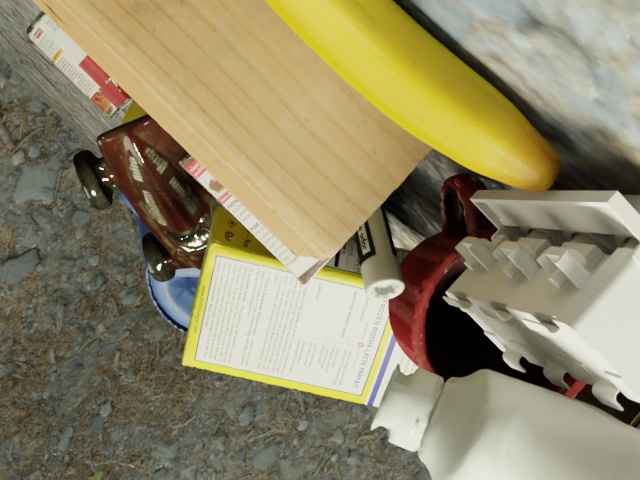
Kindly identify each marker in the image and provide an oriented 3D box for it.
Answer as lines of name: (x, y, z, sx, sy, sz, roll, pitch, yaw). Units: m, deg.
marker: (0.021, -0.026, 0.535, 0.020, 0.020, 0.121, 54, -159, -55)

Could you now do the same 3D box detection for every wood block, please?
wood block: (-0.048, -0.094, 0.464, 0.206, 0.090, 0.091, 44, 173, -9)

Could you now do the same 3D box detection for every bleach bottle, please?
bleach bottle: (0.138, 0.105, 0.382, 0.251, 0.068, 0.102, 22, 172, 9)

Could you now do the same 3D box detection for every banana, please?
banana: (0.010, -0.088, 0.393, 0.197, 0.037, 0.070, 46, 172, -18)

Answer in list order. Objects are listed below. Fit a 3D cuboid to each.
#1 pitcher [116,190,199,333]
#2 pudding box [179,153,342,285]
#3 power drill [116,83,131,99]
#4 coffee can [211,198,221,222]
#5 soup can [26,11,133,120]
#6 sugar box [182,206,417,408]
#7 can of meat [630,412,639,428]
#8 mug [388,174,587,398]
pitcher: (-0.114, -0.023, 0.975, 0.243, 0.145, 0.149, -129, 32, -65)
pudding box: (-0.014, -0.041, 0.572, 0.090, 0.039, 0.113, 44, -152, -7)
power drill: (-0.188, -0.190, 0.779, 0.187, 0.057, 0.184, 44, 172, -6)
coffee can: (-0.005, 0.001, 0.710, 0.103, 0.102, 0.140, 40, 172, 21)
soup can: (-0.189, -0.162, 0.907, 0.102, 0.068, 0.068, 46, 172, -12)
sugar box: (0.016, 0.045, 0.610, 0.176, 0.093, 0.048, 12, -144, -6)
can of meat: (0.189, 0.108, 0.476, 0.102, 0.057, 0.084, 40, 170, 15)
mug: (0.078, 0.025, 0.524, 0.081, 0.093, 0.117, -151, 46, -80)
